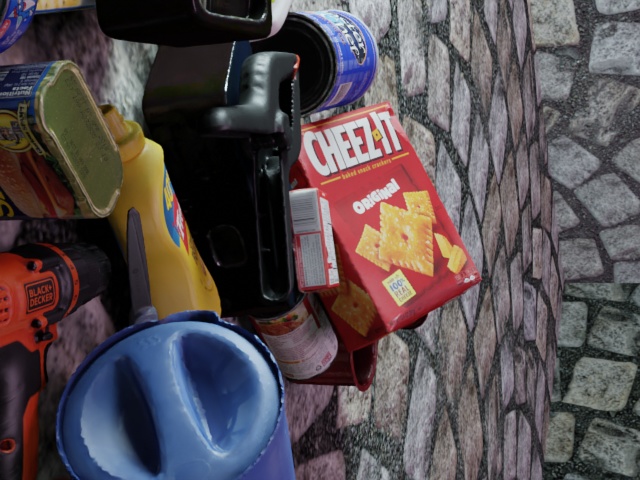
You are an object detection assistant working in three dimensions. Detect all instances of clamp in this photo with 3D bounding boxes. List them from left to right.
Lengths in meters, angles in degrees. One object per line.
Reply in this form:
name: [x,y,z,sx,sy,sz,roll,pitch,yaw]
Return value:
clamp: [-0.039,-0.067,0.798,0.210,0.036,0.164,-77,156,-54]

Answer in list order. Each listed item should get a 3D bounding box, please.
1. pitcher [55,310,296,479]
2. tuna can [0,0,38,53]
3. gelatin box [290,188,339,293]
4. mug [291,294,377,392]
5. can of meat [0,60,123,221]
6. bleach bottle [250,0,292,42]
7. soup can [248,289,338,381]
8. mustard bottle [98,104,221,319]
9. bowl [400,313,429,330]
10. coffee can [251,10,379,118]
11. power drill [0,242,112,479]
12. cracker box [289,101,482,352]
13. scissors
pitcher: [-0.076,0.178,0.689,0.149,0.145,0.243,-35,143,-21]
tuna can: [-0.194,-0.139,0.570,0.033,0.086,0.086,-31,118,-70]
gelatin box: [-0.006,0.001,0.939,0.073,0.030,0.089,7,76,-83]
mug: [0.011,0.103,1.145,0.093,0.082,0.117,48,45,-61]
can of meat: [-0.173,-0.056,0.628,0.102,0.084,0.057,70,27,-44]
bleach bottle: [-0.092,-0.297,0.903,0.250,0.068,0.102,67,27,-42]
soup can: [-0.028,0.083,1.048,0.102,0.069,0.068,65,31,-42]
mustard bottle: [-0.127,-0.014,0.782,0.096,0.058,0.191,-105,178,-54]
bowl: [0.047,0.046,1.200,0.055,0.162,0.162,-34,128,-29]
coffee can: [-0.009,-0.178,1.069,0.140,0.103,0.103,-32,120,-67]
power drill: [-0.176,0.096,0.659,0.184,0.057,0.188,-21,108,-72]
cracker box: [0.049,-0.019,1.050,0.163,0.072,0.214,-22,83,-45]
scissors: [-0.108,0.058,0.753,0.096,0.016,0.202,-6,129,-34]
